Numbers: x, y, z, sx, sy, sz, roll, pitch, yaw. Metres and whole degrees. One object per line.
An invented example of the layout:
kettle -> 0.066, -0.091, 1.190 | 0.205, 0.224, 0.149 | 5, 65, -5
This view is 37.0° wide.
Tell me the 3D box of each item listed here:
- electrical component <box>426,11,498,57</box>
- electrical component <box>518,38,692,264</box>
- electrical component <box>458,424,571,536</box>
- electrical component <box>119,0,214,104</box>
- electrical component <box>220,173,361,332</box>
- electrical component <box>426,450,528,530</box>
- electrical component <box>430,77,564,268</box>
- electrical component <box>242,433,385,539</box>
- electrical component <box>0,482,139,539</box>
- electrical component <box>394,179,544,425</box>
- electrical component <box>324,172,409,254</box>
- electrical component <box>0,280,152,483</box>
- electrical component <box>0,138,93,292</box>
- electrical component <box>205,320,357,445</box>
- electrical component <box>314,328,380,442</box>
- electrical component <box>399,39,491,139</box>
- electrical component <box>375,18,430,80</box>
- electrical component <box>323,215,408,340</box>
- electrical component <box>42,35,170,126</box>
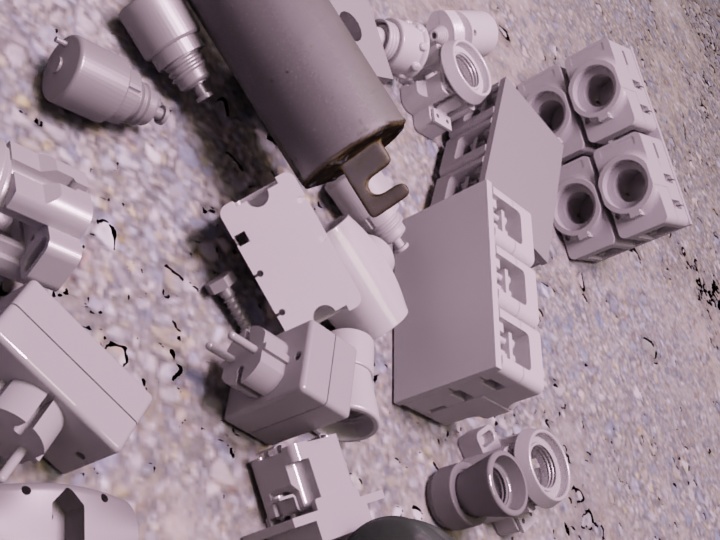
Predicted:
electrical component -> 0.086, -0.209, 0.959 | 0.081, 0.043, 0.043 | -19, 85, -54
electrical component -> 0.229, -0.113, 1.028 | 0.060, 0.105, 0.186 | 4, 67, -50
electrical component -> 0.114, 0.147, 0.774 | 0.058, 0.057, 0.078 | -22, 87, -54
electrical component -> -0.116, -0.140, 0.668 | 0.078, 0.040, 0.040 | 59, 36, -8
electrical component -> -0.042, -0.009, 0.656 | 0.089, 0.050, 0.056 | 61, -2, -3
electrical component -> 0.079, 0.150, 0.730 | 0.045, 0.055, 0.045 | 29, 49, -39
electrical component -> 0.114, -0.074, 0.899 | 0.089, 0.062, 0.150 | 44, 41, -26
electrical component -> -0.030, 0.129, 0.619 | 0.081, 0.042, 0.063 | -3, 69, -53
electrical component -> -0.141, 0.137, 0.473 | 0.077, 0.043, 0.079 | 19, 56, -45
electrical component -> 0.078, 0.025, 0.772 | 0.062, 0.089, 0.150 | 30, 48, -38
electrical component -> 0.008, -0.046, 0.769 | 0.078, 0.040, 0.040 | 54, 37, -15
electrical component -> -0.153, 0.063, 0.497 | 0.083, 0.047, 0.075 | 50, 39, -20
electrical component -> -0.170, -0.030, 0.519 | 0.057, 0.058, 0.078 | 27, 23, -36
electrical component -> -0.053, 0.057, 0.611 | 0.077, 0.066, 0.047 | 36, 45, -34
electrical component -> -0.009, 0.070, 0.681 | 0.044, 0.044, 0.065 | 35, 41, -34
electrical component -> 0.072, -0.156, 0.899 | 0.058, 0.057, 0.078 | 23, 53, -43
electrical component -> 0.022, -0.182, 0.863 | 0.062, 0.048, 0.048 | 9, 63, -41
electrical component -> 0.000, 0.000, 0.730 | 0.077, 0.043, 0.079 | 58, 29, -10
electrical component -> -0.143, -0.102, 0.613 | 0.078, 0.040, 0.040 | 23, 53, -43
